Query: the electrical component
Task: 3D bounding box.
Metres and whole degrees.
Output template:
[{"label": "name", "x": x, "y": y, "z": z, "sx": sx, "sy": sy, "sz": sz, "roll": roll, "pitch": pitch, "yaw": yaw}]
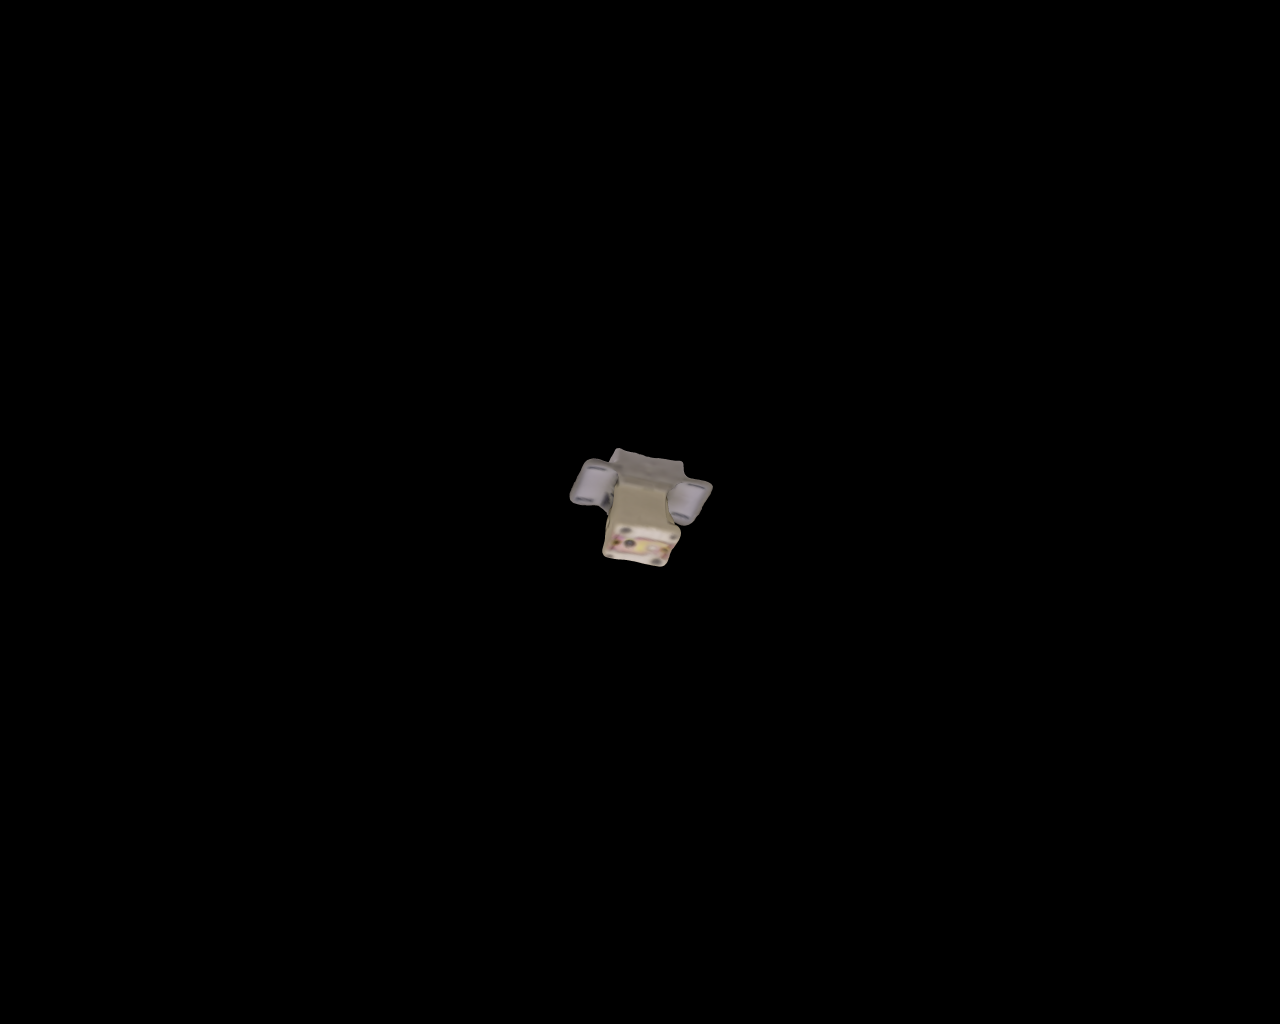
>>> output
[{"label": "electrical component", "x": 0.001, "y": -0.003, "z": 0.650, "sx": 0.081, "sy": 0.064, "sz": 0.042, "roll": 11, "pitch": -39, "yaw": -13}]
